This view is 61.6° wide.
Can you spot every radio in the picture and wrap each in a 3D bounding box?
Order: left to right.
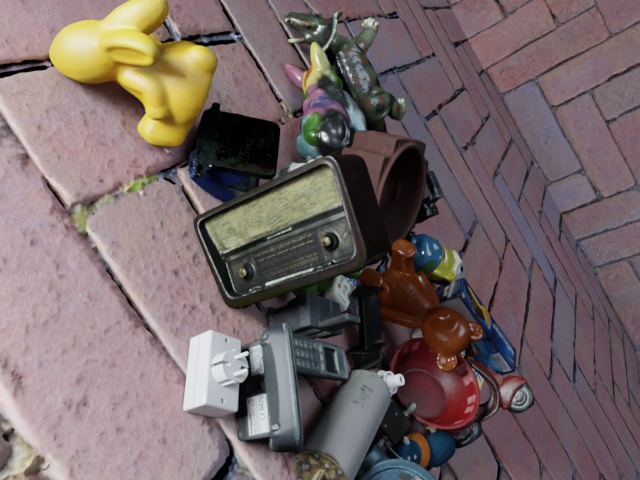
[{"bbox_3d":[-0.037,-0.004,0.649,0.073,0.230,0.131,-17,87,-56],"label":"radio"}]

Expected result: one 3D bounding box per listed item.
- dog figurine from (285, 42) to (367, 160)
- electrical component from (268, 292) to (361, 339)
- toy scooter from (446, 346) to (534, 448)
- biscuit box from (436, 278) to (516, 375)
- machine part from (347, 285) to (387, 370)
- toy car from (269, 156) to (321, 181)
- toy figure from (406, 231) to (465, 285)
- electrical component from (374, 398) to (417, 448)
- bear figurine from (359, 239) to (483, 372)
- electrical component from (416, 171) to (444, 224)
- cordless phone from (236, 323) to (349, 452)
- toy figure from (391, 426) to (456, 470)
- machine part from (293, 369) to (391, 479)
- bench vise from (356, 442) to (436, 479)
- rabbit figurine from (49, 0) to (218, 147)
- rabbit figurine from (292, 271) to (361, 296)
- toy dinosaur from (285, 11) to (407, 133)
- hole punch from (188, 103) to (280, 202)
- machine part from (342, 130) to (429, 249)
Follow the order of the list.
[{"bbox_3d":[-0.001,-0.247,0.979,0.191,0.108,0.219,-20,81,-54],"label":"dog figurine"},{"bbox_3d":[-0.005,0.102,0.719,0.074,0.119,0.048,21,52,-43],"label":"electrical component"},{"bbox_3d":[0.268,0.270,0.950,0.135,0.184,0.075,57,7,13],"label":"toy scooter"},{"bbox_3d":[0.297,0.169,1.019,0.202,0.059,0.063,52,35,-15],"label":"biscuit box"},{"bbox_3d":[0.076,0.141,0.853,0.084,0.039,0.138,0,90,-50],"label":"machine part"},{"bbox_3d":[-0.027,-0.096,0.818,0.202,0.074,0.056,-60,134,-77],"label":"toy car"},{"bbox_3d":[0.227,0.038,1.119,0.180,0.089,0.082,23,77,-33],"label":"toy figure"},{"bbox_3d":[0.104,0.268,0.806,0.094,0.021,0.063,-40,105,-20],"label":"electrical component"},{"bbox_3d":[0.172,0.113,0.899,0.196,0.120,0.131,41,-19,34],"label":"bear figurine"},{"bbox_3d":[0.178,-0.086,1.085,0.058,0.134,0.115,-16,84,-56],"label":"electrical component"},{"bbox_3d":[-0.017,0.190,0.679,0.184,0.089,0.146,24,49,-50],"label":"cordless phone"},{"bbox_3d":[0.158,0.332,0.843,0.154,0.058,0.064,13,44,-45],"label":"toy figure"},{"bbox_3d":[0.034,0.249,0.709,0.079,0.079,0.243,59,34,-8],"label":"machine part"},{"bbox_3d":[0.120,0.369,0.671,0.223,0.129,0.240,60,0,8],"label":"bench vise"},{"bbox_3d":[-0.218,-0.199,0.626,0.173,0.162,0.122,14,68,-29],"label":"rabbit figurine"},{"bbox_3d":[-0.002,-0.002,0.790,0.159,0.121,0.170,59,36,-11],"label":"rabbit figurine"},{"bbox_3d":[0.079,-0.323,1.137,0.192,0.131,0.404,-44,110,-43],"label":"toy dinosaur"},{"bbox_3d":[-0.122,-0.111,0.749,0.116,0.092,0.142,13,55,-13],"label":"hole punch"},{"bbox_3d":[0.110,-0.085,0.945,0.201,0.087,0.200,-9,112,-58],"label":"machine part"}]
